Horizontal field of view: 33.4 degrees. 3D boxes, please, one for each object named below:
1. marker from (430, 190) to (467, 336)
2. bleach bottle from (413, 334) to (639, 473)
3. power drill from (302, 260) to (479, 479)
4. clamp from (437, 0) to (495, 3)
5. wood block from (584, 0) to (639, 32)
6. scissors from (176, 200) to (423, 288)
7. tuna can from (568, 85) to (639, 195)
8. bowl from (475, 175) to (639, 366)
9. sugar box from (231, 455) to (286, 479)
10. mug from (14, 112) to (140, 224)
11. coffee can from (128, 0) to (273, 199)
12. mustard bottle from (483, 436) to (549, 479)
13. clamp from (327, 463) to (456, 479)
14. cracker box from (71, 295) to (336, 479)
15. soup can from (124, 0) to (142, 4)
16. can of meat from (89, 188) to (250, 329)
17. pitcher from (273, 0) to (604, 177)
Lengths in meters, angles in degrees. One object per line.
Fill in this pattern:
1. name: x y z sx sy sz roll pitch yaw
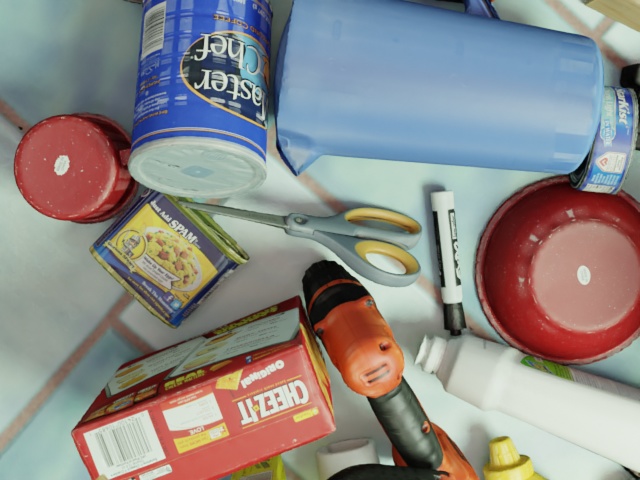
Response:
1. marker: 0.107 0.020 0.886 0.020 0.020 0.121 -6 93 -1
2. bleach bottle: 0.198 0.131 0.864 0.251 0.102 0.068 20 93 4
3. power drill: 0.049 0.114 0.835 0.057 0.184 0.187 -30 113 1
4. clamp: 0.072 -0.246 0.861 0.120 0.039 0.171 -39 94 7
5. wood block: 0.331 -0.186 0.842 0.206 0.090 0.091 26 94 -2
6. scissors: -0.005 0.001 0.834 0.201 0.096 0.016 0 130 -23
7. tuna can: 0.223 -0.080 0.848 0.034 0.086 0.086 7 93 0
8. bowl: 0.211 0.027 0.870 0.162 0.055 0.162 0 93 -1
9. sugar box: -0.034 0.272 0.862 0.048 0.093 0.176 -14 94 1
10. mug: -0.182 -0.059 0.847 0.117 0.081 0.093 -8 93 0
11. coffee can: -0.089 -0.114 0.809 0.103 0.103 0.140 2 71 -1
12. mustard bottle: 0.174 0.255 0.881 0.096 0.058 0.191 -16 94 -1
13. clamp: -0.003 0.205 0.762 0.210 0.036 0.164 -25 121 4
14. cracker box: -0.077 0.115 0.792 0.164 0.213 0.072 -21 95 1
15. soup can: -0.126 -0.241 0.844 0.068 0.068 0.102 3 93 -1
16. can of meat: -0.122 0.010 0.864 0.102 0.057 0.084 44 93 -3
17. pitcher: 0.087 -0.129 0.823 0.243 0.145 0.149 7 126 -2
